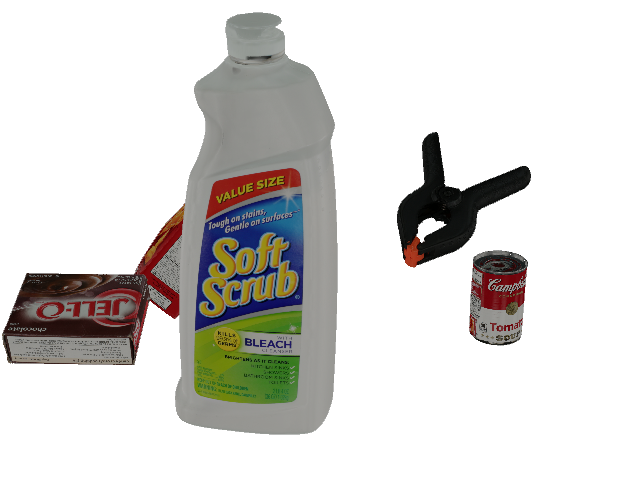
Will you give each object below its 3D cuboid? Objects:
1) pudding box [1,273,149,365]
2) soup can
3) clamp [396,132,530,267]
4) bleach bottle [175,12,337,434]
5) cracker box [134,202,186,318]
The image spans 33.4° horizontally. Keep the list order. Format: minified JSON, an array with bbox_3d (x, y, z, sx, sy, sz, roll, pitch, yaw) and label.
[{"bbox_3d":[-0.213,0.069,0.941,0.113,0.039,0.090,-1,33,1],"label":"pudding box"},{"bbox_3d":[0.223,0.072,1.346,0.068,0.102,0.068,0,23,0],"label":"soup can"},{"bbox_3d":[0.123,-0.045,1.090,0.120,0.039,0.171,28,53,30],"label":"clamp"},{"bbox_3d":[-0.041,-0.006,0.620,0.102,0.251,0.068,4,29,10],"label":"bleach bottle"},{"bbox_3d":[-0.111,-0.036,1.200,0.072,0.214,0.164,38,25,-10],"label":"cracker box"}]
